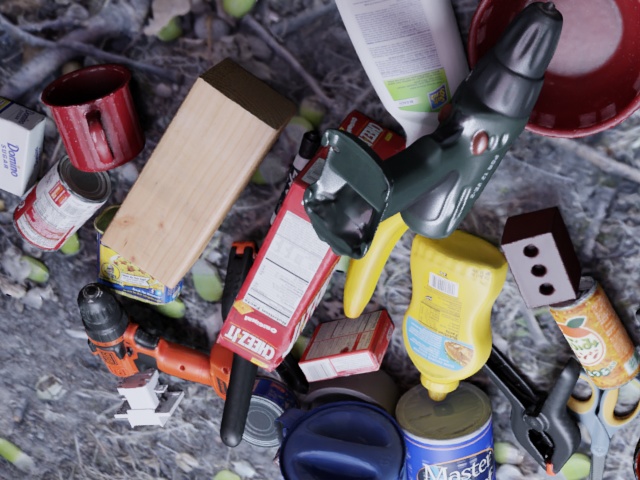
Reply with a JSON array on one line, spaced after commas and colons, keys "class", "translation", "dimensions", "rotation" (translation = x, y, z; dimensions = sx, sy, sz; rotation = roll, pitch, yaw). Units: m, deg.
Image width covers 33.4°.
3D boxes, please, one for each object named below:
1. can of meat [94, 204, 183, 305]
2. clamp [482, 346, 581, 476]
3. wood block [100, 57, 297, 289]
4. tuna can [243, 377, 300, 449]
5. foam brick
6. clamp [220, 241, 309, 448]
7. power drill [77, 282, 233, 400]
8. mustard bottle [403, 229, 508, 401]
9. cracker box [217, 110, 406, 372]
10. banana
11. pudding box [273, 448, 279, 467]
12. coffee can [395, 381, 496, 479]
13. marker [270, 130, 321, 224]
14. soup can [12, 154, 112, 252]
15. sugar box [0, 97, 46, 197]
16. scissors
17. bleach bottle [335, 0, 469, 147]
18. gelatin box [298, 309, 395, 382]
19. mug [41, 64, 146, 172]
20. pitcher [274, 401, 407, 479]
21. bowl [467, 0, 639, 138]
[{"class": "can of meat", "translation": [-0.199, 0.018, 1.188], "dimensions": [0.102, 0.057, 0.084], "rotation": [17, 127, 10]}, {"class": "clamp", "translation": [0.238, 0.178, 1.117], "dimensions": [0.120, 0.039, 0.171], "rotation": [3, 129, 51]}, {"class": "wood block", "translation": [-0.120, -0.065, 1.060], "dimensions": [0.090, 0.090, 0.206], "rotation": [35, 115, -2]}, {"class": "tuna can", "translation": [-0.068, 0.206, 1.268], "dimensions": [0.086, 0.033, 0.086], "rotation": [10, 125, 14]}, {"class": "foam brick", "translation": [0.214, 0.017, 1.029], "dimensions": [0.053, 0.051, 0.078], "rotation": [-15, 114, 28]}, {"class": "clamp", "translation": [-0.064, 0.103, 1.164], "dimensions": [0.036, 0.164, 0.210], "rotation": [-1, 97, 28]}, {"class": "power drill", "translation": [-0.176, 0.117, 1.208], "dimensions": [0.188, 0.057, 0.184], "rotation": [15, 153, 12]}, {"class": "mustard bottle", "translation": [0.132, 0.086, 1.092], "dimensions": [0.096, 0.058, 0.192], "rotation": [23, 125, 28]}, {"class": "cracker box", "translation": [-0.007, 0.001, 1.036], "dimensions": [0.072, 0.164, 0.214], "rotation": [30, 126, 4]}, {"class": "banana", "translation": [0.066, 0.002, 1.071], "dimensions": [0.037, 0.069, 0.198], "rotation": [14, 140, -20]}, {"class": "pudding box", "translation": [0.014, 0.265, 1.270], "dimensions": [0.113, 0.039, 0.090], "rotation": [37, 126, -5]}, {"class": "coffee can", "translation": [0.140, 0.238, 1.165], "dimensions": [0.103, 0.102, 0.140], "rotation": [3, 121, 20]}, {"class": "marker", "translation": [-0.025, -0.061, 1.093], "dimensions": [0.020, 0.020, 0.121], "rotation": [26, 126, 4]}, {"class": "soup can", "translation": [-0.284, -0.041, 1.175], "dimensions": [0.068, 0.068, 0.102], "rotation": [44, 125, -9]}, {"class": "sugar box", "translation": [-0.394, -0.124, 1.181], "dimensions": [0.176, 0.048, 0.093], "rotation": [21, 126, 3]}, {"class": "scissors", "translation": [0.284, 0.209, 1.145], "dimensions": [0.096, 0.016, 0.202], "rotation": [22, 126, 9]}, {"class": "bleach bottle", "translation": [0.079, -0.164, 0.963], "dimensions": [0.103, 0.068, 0.251], "rotation": [-7, 120, 25]}, {"class": "gelatin box", "translation": [0.030, 0.115, 1.149], "dimensions": [0.089, 0.073, 0.030], "rotation": [-14, 116, 27]}, {"class": "mug", "translation": [-0.224, -0.117, 1.081], "dimensions": [0.093, 0.117, 0.081], "rotation": [-18, 124, -8]}, {"class": "pitcher", "translation": [0.030, 0.295, 1.176], "dimensions": [0.145, 0.149, 0.243], "rotation": [-5, 133, 5]}, {"class": "bowl", "translation": [0.211, -0.171, 0.910], "dimensions": [0.162, 0.055, 0.162], "rotation": [10, 124, 15]}]
